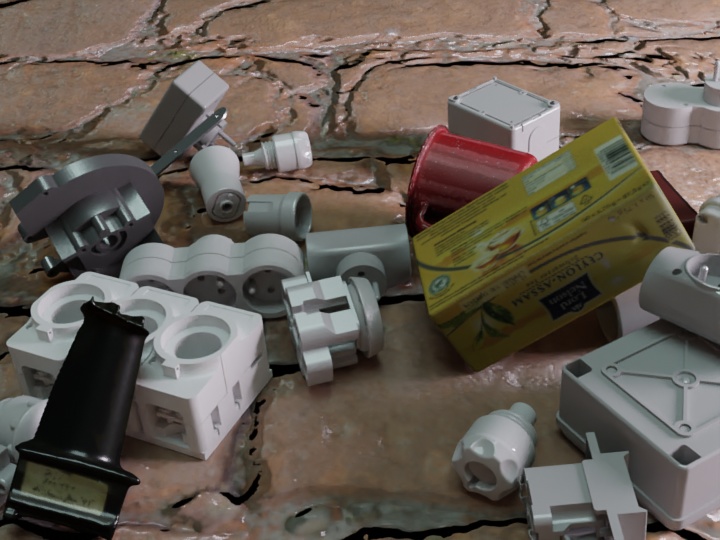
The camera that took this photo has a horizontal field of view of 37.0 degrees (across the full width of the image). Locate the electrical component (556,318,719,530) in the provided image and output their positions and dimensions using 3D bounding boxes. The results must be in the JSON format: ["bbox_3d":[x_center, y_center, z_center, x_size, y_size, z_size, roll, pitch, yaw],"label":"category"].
[{"bbox_3d":[0.194,0.086,0.651,0.109,0.056,0.109,-22,39,-22],"label":"electrical component"}]

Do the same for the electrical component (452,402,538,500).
[{"bbox_3d":[0.086,0.105,0.649,0.043,0.043,0.062,17,39,27],"label":"electrical component"}]

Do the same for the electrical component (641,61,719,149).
[{"bbox_3d":[0.323,-0.151,0.953,0.138,0.073,0.052,6,37,15],"label":"electrical component"}]

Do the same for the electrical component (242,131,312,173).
[{"bbox_3d":[-0.075,-0.104,0.968,0.061,0.035,0.035,-11,36,-4],"label":"electrical component"}]

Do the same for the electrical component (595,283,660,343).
[{"bbox_3d":[0.192,0.024,0.742,0.047,0.055,0.055,-13,36,-5],"label":"electrical component"}]

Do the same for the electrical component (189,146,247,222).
[{"bbox_3d":[-0.120,-0.071,0.922,0.044,0.044,0.065,-12,41,-10],"label":"electrical component"}]

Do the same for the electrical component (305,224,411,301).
[{"bbox_3d":[0.000,0.000,0.805,0.077,0.043,0.079,-6,35,-2],"label":"electrical component"}]

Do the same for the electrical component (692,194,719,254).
[{"bbox_3d":[0.292,-0.005,0.750,0.113,0.078,0.057,28,44,37],"label":"electrical component"}]

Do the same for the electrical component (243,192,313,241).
[{"bbox_3d":[-0.067,-0.044,0.879,0.046,0.040,0.040,3,36,20],"label":"electrical component"}]

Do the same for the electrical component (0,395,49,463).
[{"bbox_3d":[-0.219,0.101,0.689,0.062,0.048,0.048,10,37,33],"label":"electrical component"}]

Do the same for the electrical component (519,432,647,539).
[{"bbox_3d":[0.124,0.135,0.603,0.064,0.042,0.081,-5,35,3],"label":"electrical component"}]

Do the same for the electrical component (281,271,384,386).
[{"bbox_3d":[-0.018,0.036,0.741,0.057,0.058,0.078,-12,55,-10],"label":"electrical component"}]

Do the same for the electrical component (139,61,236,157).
[{"bbox_3d":[-0.148,-0.133,0.992,0.076,0.083,0.047,40,43,-5],"label":"electrical component"}]

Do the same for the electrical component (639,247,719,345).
[{"bbox_3d":[0.227,0.013,0.665,0.077,0.044,0.079,28,39,34],"label":"electrical component"}]

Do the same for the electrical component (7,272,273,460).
[{"bbox_3d":[-0.148,0.057,0.726,0.150,0.061,0.089,13,39,23],"label":"electrical component"}]

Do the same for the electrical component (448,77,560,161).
[{"bbox_3d":[0.122,-0.124,0.950,0.062,0.061,0.096,-28,42,-29],"label":"electrical component"}]

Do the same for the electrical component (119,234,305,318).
[{"bbox_3d":[-0.111,-0.002,0.812,0.138,0.052,0.073,-5,35,1],"label":"electrical component"}]

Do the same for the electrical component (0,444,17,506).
[{"bbox_3d":[-0.247,0.131,0.650,0.066,0.048,0.055,13,32,23],"label":"electrical component"}]
